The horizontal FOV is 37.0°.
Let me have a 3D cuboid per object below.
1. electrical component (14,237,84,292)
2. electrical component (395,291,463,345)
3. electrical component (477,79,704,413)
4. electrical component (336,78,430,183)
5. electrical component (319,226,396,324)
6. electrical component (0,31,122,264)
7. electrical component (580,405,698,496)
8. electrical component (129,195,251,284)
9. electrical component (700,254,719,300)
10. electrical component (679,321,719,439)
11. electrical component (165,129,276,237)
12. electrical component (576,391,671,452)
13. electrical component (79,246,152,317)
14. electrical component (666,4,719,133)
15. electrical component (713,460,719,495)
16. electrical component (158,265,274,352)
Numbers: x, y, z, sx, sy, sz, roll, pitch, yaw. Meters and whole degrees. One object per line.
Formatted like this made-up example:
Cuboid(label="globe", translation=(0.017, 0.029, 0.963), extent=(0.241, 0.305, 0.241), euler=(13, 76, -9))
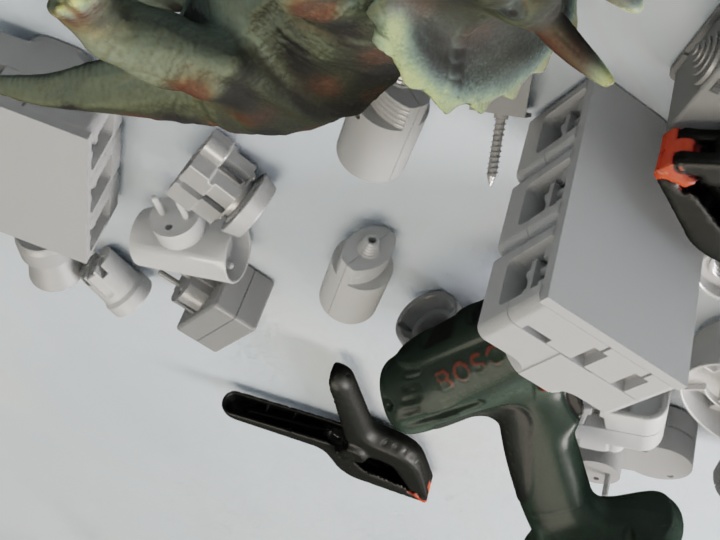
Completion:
Cuboid(label="electrical component", translation=(-0.244, -0.015, 0.846), extent=(0.045, 0.045, 0.055), euler=(14, 147, 8))
Cuboid(label="electrical component", translation=(0.058, 0.048, 0.776), extent=(0.055, 0.055, 0.047), euler=(-7, 135, 35))
Cuboid(label="electrical component", translation=(0.124, -0.013, 0.559), extent=(0.089, 0.150, 0.062), euler=(31, 144, -18))
Cuboid(label="electrical component", translation=(0.016, -0.089, 0.603), extent=(0.043, 0.043, 0.081), euler=(21, 148, -2))
Cuboid(label="electrical component", translation=(0.000, 0.000, 0.743), extent=(0.043, 0.043, 0.081), euler=(20, 147, -1))
Cuboid(label="electrical component", translation=(-0.210, -0.081, 0.716), extent=(0.089, 0.061, 0.150), euler=(21, 147, -2))
Cuboid(label="electrical component", translation=(0.184, 0.139, 0.826), extent=(0.138, 0.073, 0.052), euler=(7, 146, 18))
Cuboid(label="electrical component", translation=(-0.126, -0.027, 0.763), extent=(0.077, 0.043, 0.079), euler=(10, 150, 18))
Cuboid(label="electrical component", translation=(0.210, -0.019, 0.589), extent=(0.058, 0.057, 0.078), euler=(19, 145, -6))
Cuboid(label="electrical component", translation=(0.261, 0.078, 0.703), extent=(0.099, 0.064, 0.099), euler=(14, 147, 9))
Cuboid(label="electrical component", translation=(-0.089, -0.054, 0.709), extent=(0.055, 0.048, 0.066), euler=(38, 144, -13))
Cuboid(label="electrical component", translation=(0.174, 0.093, 0.781), extent=(0.095, 0.053, 0.059), euler=(9, 146, 16))
Cuboid(label="electrical component", translation=(-0.197, 0.009, 0.864), extent=(0.040, 0.040, 0.046), euler=(-14, 130, 41))
Cuboid(label="electrical component", translation=(0.202, -0.088, 0.503), extent=(0.100, 0.048, 0.099), euler=(22, 147, -4))
Cuboid(label="electrical component", translation=(0.303, 0.154, 0.781), extent=(0.051, 0.080, 0.080), euler=(43, 141, -24))
Cuboid(label="electrical component", translation=(-0.119, 0.018, 0.828), extent=(0.077, 0.047, 0.066), euler=(34, 145, -21))
